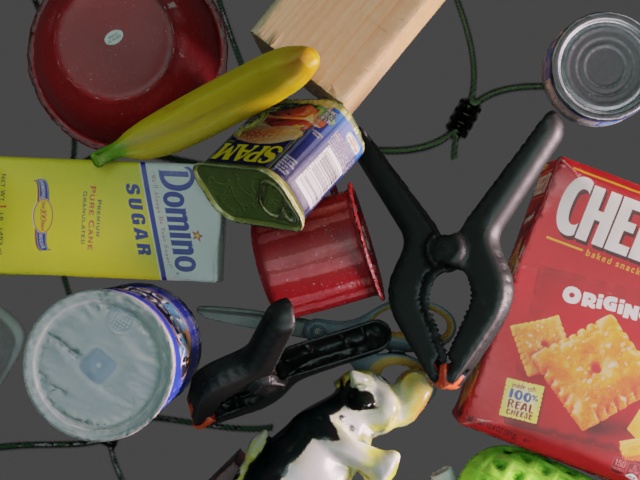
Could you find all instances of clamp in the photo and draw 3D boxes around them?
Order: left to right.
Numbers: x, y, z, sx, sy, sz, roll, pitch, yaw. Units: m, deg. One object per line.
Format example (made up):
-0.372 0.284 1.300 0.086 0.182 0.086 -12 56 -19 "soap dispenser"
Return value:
-0.031 0.096 0.801 0.120 0.172 0.039 15 52 -36 "clamp"
0.088 0.004 0.793 0.165 0.036 0.210 5 83 27 "clamp"

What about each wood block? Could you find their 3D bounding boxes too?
0.050 -0.201 0.802 0.091 0.090 0.206 40 91 2 "wood block"

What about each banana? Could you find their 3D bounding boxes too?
-0.074 -0.096 0.774 0.198 0.069 0.037 -23 108 27 "banana"

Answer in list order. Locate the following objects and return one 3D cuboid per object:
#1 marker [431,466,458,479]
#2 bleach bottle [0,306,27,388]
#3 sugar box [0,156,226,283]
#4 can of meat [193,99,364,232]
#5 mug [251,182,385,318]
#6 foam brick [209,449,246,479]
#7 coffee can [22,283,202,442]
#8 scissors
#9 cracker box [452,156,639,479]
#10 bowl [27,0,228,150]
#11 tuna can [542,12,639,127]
0.123 0.233 0.832 0.020 0.020 0.121 -29 89 1 "marker"
-0.282 0.096 0.728 0.068 0.251 0.102 31 90 1 "bleach bottle"
-0.162 -0.016 0.829 0.176 0.048 0.093 1 89 3 "sugar box"
-0.028 -0.057 0.778 0.083 0.102 0.057 -48 125 -26 "can of meat"
-0.005 0.001 0.807 0.081 0.093 0.117 -16 73 6 "mug"
-0.074 0.209 0.821 0.078 0.053 0.051 -44 89 0 "foam brick"
-0.146 0.084 0.780 0.103 0.140 0.103 0 90 1 "coffee can"
0.007 0.090 0.838 0.202 0.016 0.096 -6 90 2 "scissors"
0.214 0.065 0.804 0.164 0.072 0.214 21 90 2 "cracker box"
-0.154 -0.149 0.825 0.162 0.055 0.162 0 89 1 "bowl"
0.217 -0.132 0.824 0.086 0.034 0.086 0 90 2 "tuna can"
